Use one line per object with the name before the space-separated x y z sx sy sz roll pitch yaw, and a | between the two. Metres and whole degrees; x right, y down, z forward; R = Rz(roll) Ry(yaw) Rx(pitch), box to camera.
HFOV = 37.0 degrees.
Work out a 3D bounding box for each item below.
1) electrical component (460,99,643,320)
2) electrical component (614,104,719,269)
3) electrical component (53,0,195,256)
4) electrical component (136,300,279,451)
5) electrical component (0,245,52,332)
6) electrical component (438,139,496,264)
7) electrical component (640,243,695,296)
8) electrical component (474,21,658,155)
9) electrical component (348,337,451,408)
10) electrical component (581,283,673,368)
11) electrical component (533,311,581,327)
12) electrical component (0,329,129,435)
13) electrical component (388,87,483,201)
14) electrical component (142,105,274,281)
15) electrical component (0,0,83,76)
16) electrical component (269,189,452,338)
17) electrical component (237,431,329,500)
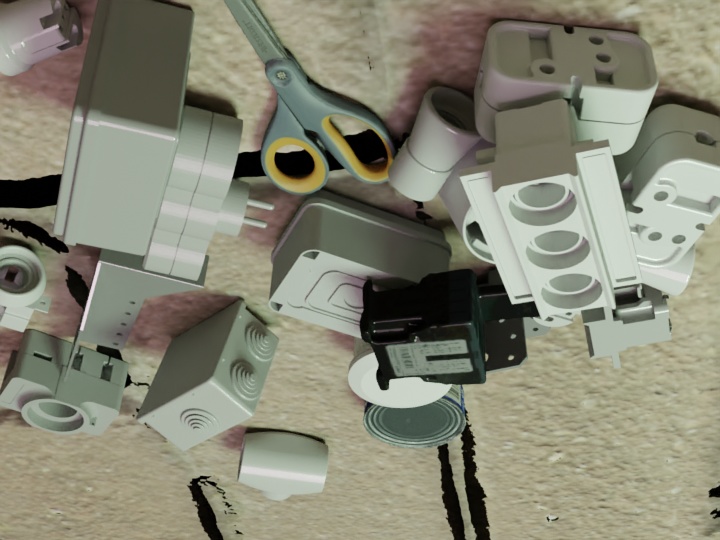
electrical component | 0.111 -0.034 0.612 0.079 0.063 0.121 -10 141 17
electrical component | 0.189 -0.054 0.673 0.054 0.059 0.095 13 139 -12
electrical component | -0.135 -0.083 0.617 0.056 0.108 0.108 11 140 -15
electrical component | -0.114 0.083 0.826 0.100 0.099 0.048 -29 118 33
electrical component | -0.259 0.012 0.790 0.066 0.048 0.055 19 145 -20
electrical component | 0.102 -0.052 0.696 0.099 0.064 0.099 -9 139 -8
electrical component | 0.192 -0.010 0.742 0.065 0.044 0.044 11 140 -3
electrical component | 0.116 -0.102 0.624 0.095 0.053 0.059 5 140 -3
electrical component | 0.032 0.068 0.836 0.080 0.051 0.080 1 140 1
electrical component | 0.195 0.031 0.790 0.064 0.042 0.081 -10 140 12
electrical component | 0.138 0.012 0.766 0.040 0.046 0.040 1 141 1
electrical component | -0.244 0.097 0.882 0.089 0.055 0.050 23 136 -23
electrical component | 0.045 -0.074 0.663 0.044 0.044 0.065 18 132 -18
electrical component | -0.094 -0.044 0.706 0.074 0.052 0.138 13 140 -13
electrical component | -0.187 -0.136 0.611 0.046 0.040 0.040 -17 137 13
electrical component | 0.000 0.000 0.750 0.113 0.057 0.078 18 138 -18
electrical component | -0.074 0.186 0.991 0.077 0.043 0.079 9 140 -8
